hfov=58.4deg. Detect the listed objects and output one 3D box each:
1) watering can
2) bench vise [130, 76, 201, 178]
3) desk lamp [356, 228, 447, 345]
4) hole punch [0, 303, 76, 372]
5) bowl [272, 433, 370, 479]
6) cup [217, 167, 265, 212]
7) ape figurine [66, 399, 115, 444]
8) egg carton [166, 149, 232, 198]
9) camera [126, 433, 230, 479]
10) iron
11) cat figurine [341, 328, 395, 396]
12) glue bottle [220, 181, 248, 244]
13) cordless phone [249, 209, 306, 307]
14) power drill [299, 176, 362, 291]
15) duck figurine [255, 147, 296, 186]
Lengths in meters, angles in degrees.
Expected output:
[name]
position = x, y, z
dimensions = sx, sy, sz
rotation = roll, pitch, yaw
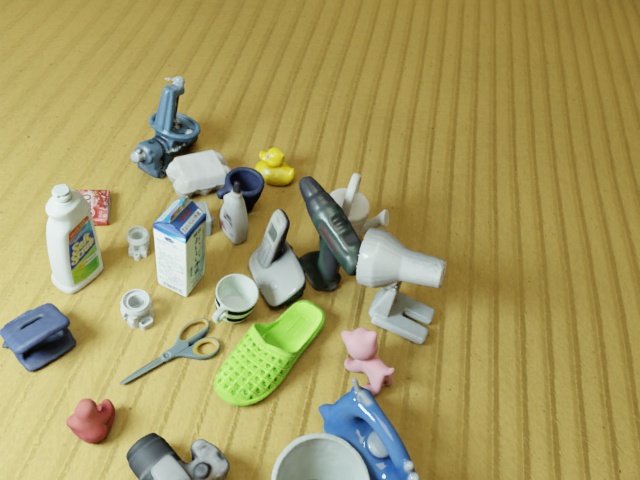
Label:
[watering can]
position = 0.070, -0.070, 1.302
dimensions = 0.173, 0.194, 0.101
rotation = 4, 51, -9
[bench vise]
position = -0.353, -0.260, 1.339
dimensions = 0.121, 0.220, 0.207
rotation = 16, 50, 0
[desk lamp]
position = 0.164, 0.088, 1.186
dimensions = 0.203, 0.213, 0.118
rotation = 23, 51, 6
[hole punch]
position = -0.520, 0.168, 1.046
dimensions = 0.101, 0.091, 0.109
rotation = 42, 55, 20
[bowl]
position = -0.002, 0.422, 0.973
dimensions = 0.167, 0.075, 0.167
rotation = 6, 51, -8
[cup]
position = -0.188, -0.104, 1.334
dimensions = 0.118, 0.095, 0.091
rotation = -28, 63, -30
[ape figurine]
position = -0.390, 0.299, 0.971
dimensions = 0.078, 0.092, 0.076
rotation = -5, 53, -16
[egg carton]
position = -0.285, -0.157, 1.371
dimensions = 0.151, 0.069, 0.107
rotation = -18, 58, -25
[camera]
position = -0.241, 0.373, 0.941
dimensions = 0.136, 0.101, 0.143
rotation = 42, 55, 20
[iron]
position = 0.111, 0.364, 1.002
dimensions = 0.119, 0.141, 0.257
rotation = -24, 61, -28
[cat figurine]
position = 0.096, 0.226, 1.123
dimensions = 0.067, 0.118, 0.127
rotation = -33, 65, -32
[glue bottle]
position = -0.187, -0.069, 1.256
dimensions = 0.037, 0.173, 0.078
rotation = -31, 64, -31
[cordless phone]
position = -0.081, 0.037, 1.189
dimensions = 0.094, 0.185, 0.147
rotation = -19, 58, -25
[power drill]
position = 0.011, 0.004, 1.221
dimensions = 0.076, 0.208, 0.229
rotation = -25, 61, -28
[duck figurine]
position = -0.108, -0.189, 1.426
dimensions = 0.104, 0.086, 0.077
rotation = 19, 51, 3
